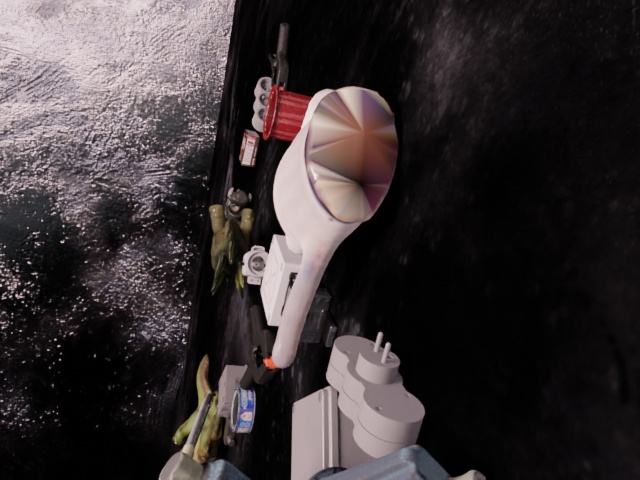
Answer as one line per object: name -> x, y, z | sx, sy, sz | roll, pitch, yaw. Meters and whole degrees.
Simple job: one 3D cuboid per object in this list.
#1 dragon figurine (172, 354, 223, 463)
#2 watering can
dragon figurine -> -0.267, 0.440, 1.242 | 0.238, 0.122, 0.420 | -48, 38, 46
watering can -> 0.002, -0.030, 0.598 | 0.221, 0.104, 0.353 | 144, 133, -65
